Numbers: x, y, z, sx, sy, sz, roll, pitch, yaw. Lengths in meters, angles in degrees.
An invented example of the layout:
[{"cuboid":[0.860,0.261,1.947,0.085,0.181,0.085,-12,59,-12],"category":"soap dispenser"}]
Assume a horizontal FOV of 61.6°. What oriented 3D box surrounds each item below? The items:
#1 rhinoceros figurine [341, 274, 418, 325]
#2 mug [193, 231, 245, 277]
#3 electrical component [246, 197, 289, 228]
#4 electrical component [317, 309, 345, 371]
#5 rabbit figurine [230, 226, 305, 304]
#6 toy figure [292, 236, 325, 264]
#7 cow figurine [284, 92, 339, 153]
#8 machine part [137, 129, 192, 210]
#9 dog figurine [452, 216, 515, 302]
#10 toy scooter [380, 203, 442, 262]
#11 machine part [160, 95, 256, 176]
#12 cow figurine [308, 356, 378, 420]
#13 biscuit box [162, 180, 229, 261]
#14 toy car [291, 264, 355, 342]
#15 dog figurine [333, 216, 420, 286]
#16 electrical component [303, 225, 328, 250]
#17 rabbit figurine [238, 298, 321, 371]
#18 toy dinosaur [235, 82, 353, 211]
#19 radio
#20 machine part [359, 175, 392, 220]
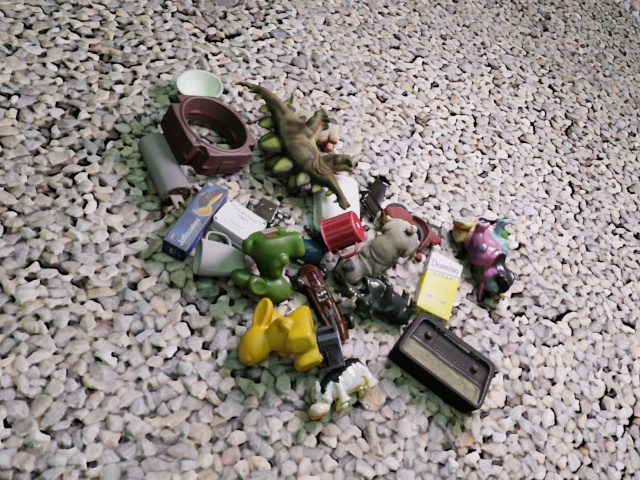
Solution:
[{"cuboid":[0.140,0.142,1.282,0.190,0.112,0.073,26,13,-19],"category":"rhinoceros figurine"},{"cuboid":[-0.229,0.037,1.230,0.107,0.081,0.109,14,55,-24],"category":"mug"},{"cuboid":[-0.134,-0.067,1.336,0.102,0.045,0.078,33,58,1],"category":"electrical component"},{"cuboid":[0.020,0.215,1.172,0.048,0.075,0.119,-15,106,2],"category":"electrical component"},{"cuboid":[-0.109,0.070,1.202,0.159,0.121,0.170,-19,112,-38],"category":"rabbit figurine"},{"cuboid":[-0.068,0.017,1.305,0.154,0.057,0.064,18,52,-3],"category":"toy figure"},{"cuboid":[-0.041,-0.330,1.495,0.195,0.085,0.127,14,64,-8],"category":"cow figurine"},{"cuboid":[-0.375,-0.172,1.296,0.079,0.079,0.243,-18,67,-27],"category":"machine part"},{"cuboid":[0.439,0.050,1.437,0.108,0.192,0.219,-7,99,-26],"category":"dog figurine"},{"cuboid":[0.234,-0.013,1.411,0.184,0.075,0.135,27,51,-6],"category":"toy scooter"},{"cuboid":[-0.276,-0.264,1.340,0.201,0.087,0.201,-11,63,-46],"category":"machine part"},{"cuboid":[0.034,0.315,1.162,0.167,0.068,0.098,-20,64,-31],"category":"cow figurine"},{"cuboid":[-0.291,-0.047,1.262,0.063,0.059,0.203,29,57,-1],"category":"biscuit box"},{"cuboid":[0.009,0.145,1.261,0.089,0.053,0.202,-17,67,-29],"category":"toy car"},{"cuboid":[0.134,0.035,1.299,0.190,0.172,0.121,-30,69,-35],"category":"dog figurine"},{"cuboid":[-0.003,-0.004,1.335,0.063,0.094,0.021,31,82,38],"category":"electrical component"},{"cuboid":[-0.098,0.204,1.151,0.173,0.121,0.162,-21,55,3],"category":"rabbit figurine"},{"cuboid":[-0.060,-0.256,1.379,0.199,0.105,0.471,-28,70,-5],"category":"toy dinosaur"},{"cuboid":[0.290,0.286,1.261,0.230,0.073,0.131,37,57,3],"category":"radio"},{"cuboid":[0.150,-0.125,1.458,0.084,0.039,0.139,48,48,-21],"category":"machine part"}]
